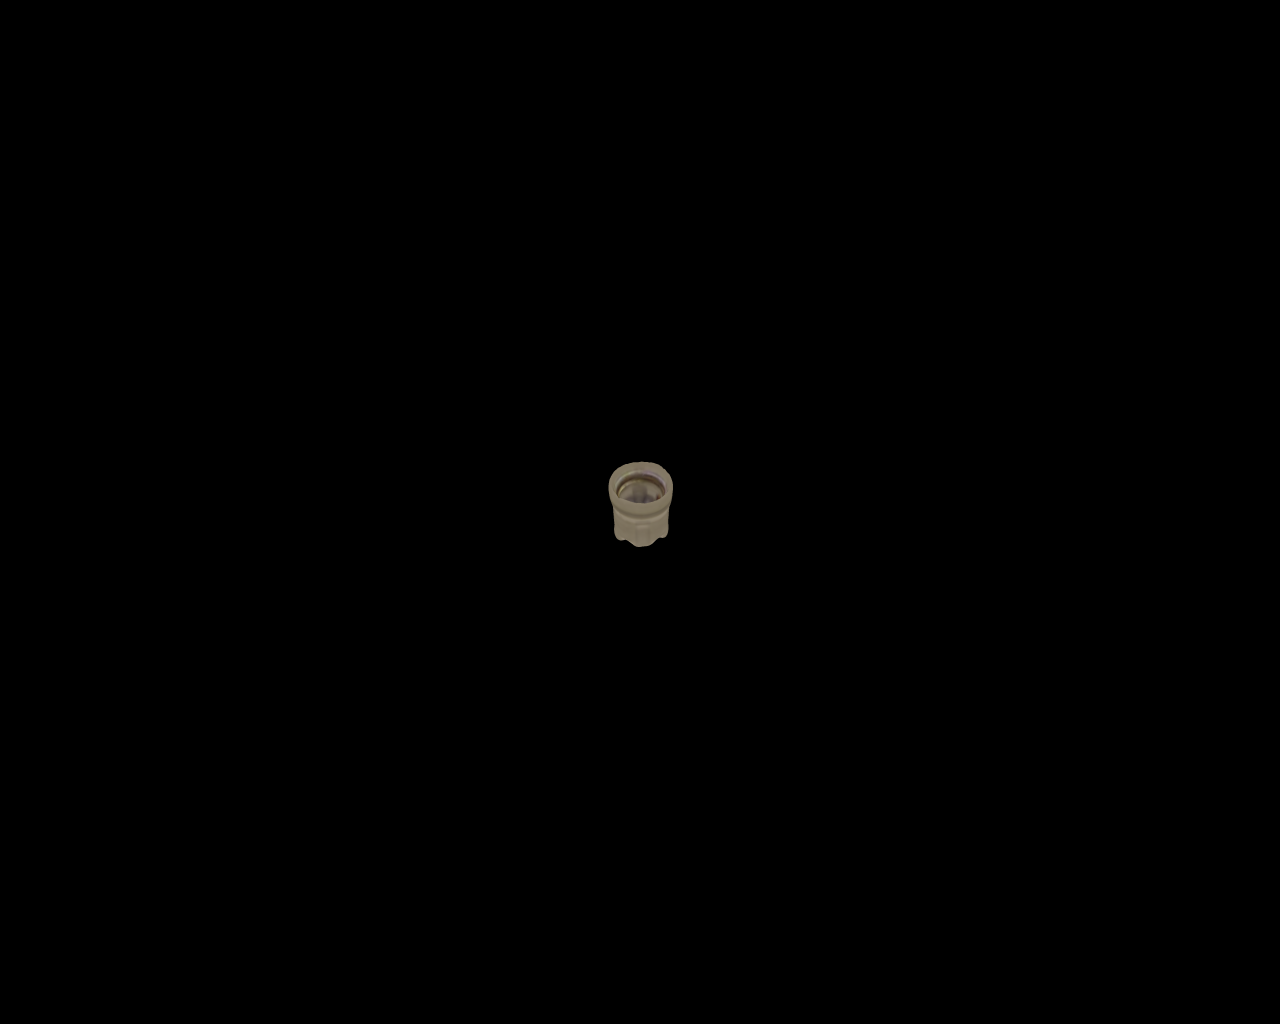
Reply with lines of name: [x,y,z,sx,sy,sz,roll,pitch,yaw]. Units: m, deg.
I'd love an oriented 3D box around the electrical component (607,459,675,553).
electrical component: [0.001,-0.003,0.650,0.040,0.040,0.046,0,-44,0]
